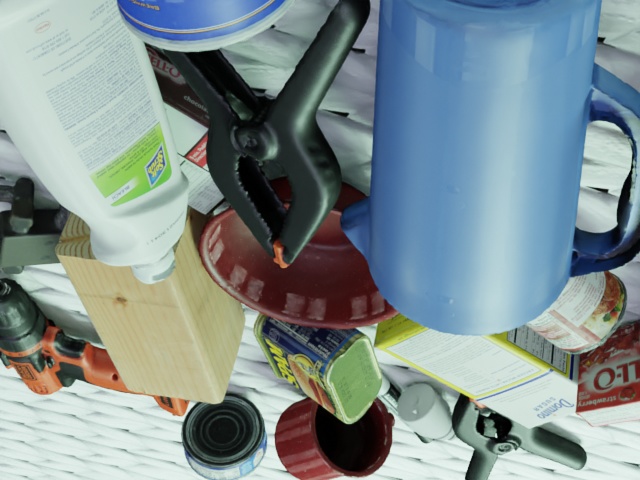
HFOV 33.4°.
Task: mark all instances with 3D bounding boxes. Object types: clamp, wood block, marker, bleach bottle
[{"bbox_3d":[0.181,0.180,0.991,0.120,0.039,0.171,-16,137,7],"label":"clamp"},{"bbox_3d":[-0.027,-0.071,0.641,0.165,0.036,0.210,8,130,33],"label":"clamp"},{"bbox_3d":[-0.127,0.041,0.857,0.091,0.090,0.206,7,145,12],"label":"wood block"},{"bbox_3d":[0.080,0.162,1.020,0.020,0.020,0.121,-11,139,31],"label":"marker"},{"bbox_3d":[-0.140,-0.064,0.641,0.068,0.102,0.251,31,149,37],"label":"bleach bottle"}]

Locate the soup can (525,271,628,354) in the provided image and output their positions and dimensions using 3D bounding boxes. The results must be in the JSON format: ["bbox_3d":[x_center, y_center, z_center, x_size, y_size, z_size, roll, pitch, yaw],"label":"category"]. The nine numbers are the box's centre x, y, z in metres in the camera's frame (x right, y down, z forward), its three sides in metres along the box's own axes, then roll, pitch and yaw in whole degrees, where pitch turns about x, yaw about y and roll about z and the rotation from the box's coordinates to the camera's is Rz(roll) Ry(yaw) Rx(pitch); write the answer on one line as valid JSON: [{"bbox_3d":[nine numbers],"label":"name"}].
[{"bbox_3d":[0.159,0.028,0.758,0.102,0.068,0.069,34,141,-27],"label":"soup can"}]

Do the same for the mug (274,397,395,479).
[{"bbox_3d":[0.018,0.185,1.026,0.117,0.093,0.082,-9,167,-36],"label":"mug"}]

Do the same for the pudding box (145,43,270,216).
[{"bbox_3d":[-0.098,-0.072,0.731,0.113,0.039,0.090,31,142,-20],"label":"pudding box"}]

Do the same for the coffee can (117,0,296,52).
[{"bbox_3d":[-0.069,-0.177,0.513,0.103,0.102,0.140,4,144,14],"label":"coffee can"}]

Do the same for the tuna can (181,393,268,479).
[{"bbox_3d":[-0.096,0.197,1.073,0.086,0.086,0.034,8,144,8],"label":"tuna can"}]

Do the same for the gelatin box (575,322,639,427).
[{"bbox_3d":[0.245,0.101,0.826,0.089,0.073,0.030,-19,133,39],"label":"gelatin box"}]

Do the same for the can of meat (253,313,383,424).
[{"bbox_3d":[0.001,0.097,0.889,0.084,0.057,0.102,32,157,33],"label":"can of meat"}]

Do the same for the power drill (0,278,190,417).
[{"bbox_3d":[-0.215,0.103,1.007,0.188,0.057,0.184,11,150,10],"label":"power drill"}]

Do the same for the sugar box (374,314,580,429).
[{"bbox_3d":[0.142,0.094,0.878,0.176,0.048,0.094,28,144,-25],"label":"sugar box"}]

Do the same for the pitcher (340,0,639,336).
[{"bbox_3d":[0.100,-0.064,0.601,0.149,0.145,0.243,-27,145,-17],"label":"pitcher"}]

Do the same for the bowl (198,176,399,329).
[{"bbox_3d":[-0.005,0.001,0.787,0.162,0.055,0.162,9,146,6],"label":"bowl"}]
